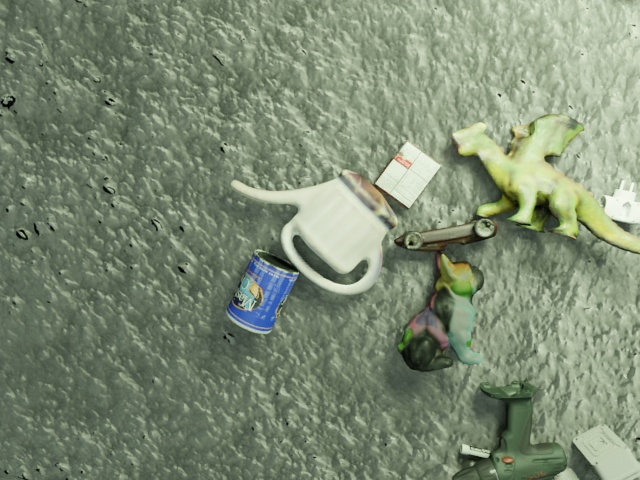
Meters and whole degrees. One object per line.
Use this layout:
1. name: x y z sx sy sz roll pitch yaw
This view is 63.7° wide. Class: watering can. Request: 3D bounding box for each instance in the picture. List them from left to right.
1. watering can: 0.003 -0.052 1.026 0.223 0.104 0.347 -45 91 5

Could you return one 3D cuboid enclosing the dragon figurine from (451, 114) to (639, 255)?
1. dragon figurine: 0.447 -0.129 0.990 0.411 0.122 0.243 14 87 5
